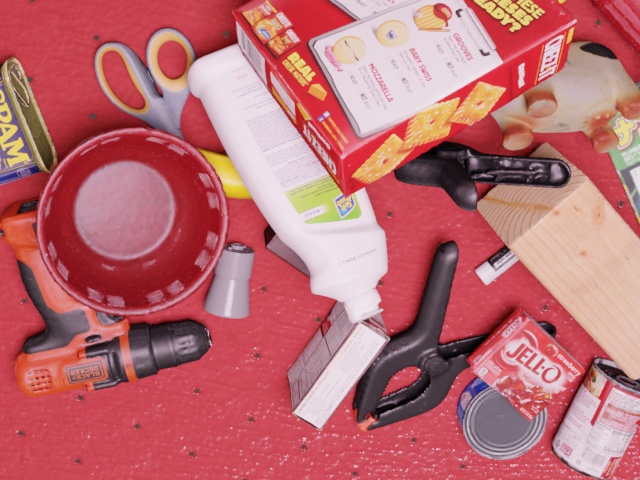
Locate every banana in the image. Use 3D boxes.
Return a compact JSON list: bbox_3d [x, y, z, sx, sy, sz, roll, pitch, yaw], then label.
[{"bbox_3d":[-0.051,-0.070,0.958,0.197,0.037,0.069,-11,93,-11],"label":"banana"}]

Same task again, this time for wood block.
[{"bbox_3d":[0.248,0.022,0.978,0.090,0.091,0.206,-42,117,9],"label":"wood block"}]

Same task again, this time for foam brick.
[{"bbox_3d":[-0.006,0.001,0.983,0.078,0.051,0.053,34,103,-16],"label":"foam brick"}]

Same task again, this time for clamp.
[{"bbox_3d":[0.104,0.103,1.028,0.210,0.036,0.164,-38,119,11],"label":"clamp"},{"bbox_3d":[0.129,-0.062,0.926,0.120,0.172,0.039,-5,110,-27],"label":"clamp"}]

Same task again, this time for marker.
[{"bbox_3d":[0.201,-0.001,1.020,0.121,0.020,0.020,-39,108,7],"label":"marker"}]

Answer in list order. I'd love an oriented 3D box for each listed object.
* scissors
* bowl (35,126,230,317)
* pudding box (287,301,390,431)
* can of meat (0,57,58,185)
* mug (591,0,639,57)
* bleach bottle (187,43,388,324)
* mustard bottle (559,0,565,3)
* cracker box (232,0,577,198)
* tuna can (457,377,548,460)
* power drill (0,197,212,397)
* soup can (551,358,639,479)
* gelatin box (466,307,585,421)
[{"bbox_3d":[-0.119,-0.103,0.956,0.096,0.016,0.201,-36,109,7],"label":"scissors"},{"bbox_3d":[-0.161,-0.019,0.906,0.162,0.055,0.162,-5,105,-19],"label":"bowl"},{"bbox_3d":[0.015,0.111,1.001,0.039,0.090,0.113,31,102,-14],"label":"pudding box"},{"bbox_3d":[-0.286,-0.096,0.921,0.084,0.057,0.102,-17,109,3],"label":"can of meat"},{"bbox_3d":[0.298,-0.216,0.925,0.081,0.093,0.117,43,86,-12],"label":"mug"},{"bbox_3d":[-0.018,-0.046,0.898,0.102,0.068,0.251,-22,81,-12],"label":"bleach bottle"},{"bbox_3d":[0.235,-0.283,0.908,0.192,0.058,0.096,-35,104,7],"label":"mustard bottle"},{"bbox_3d":[0.064,-0.156,0.841,0.213,0.072,0.164,-31,66,-11],"label":"cracker box"},{"bbox_3d":[0.182,0.175,1.069,0.086,0.034,0.086,-2,109,-5],"label":"tuna can"},{"bbox_3d":[-0.204,0.047,0.976,0.184,0.057,0.187,-12,108,-5],"label":"power drill"},{"bbox_3d":[0.282,0.178,1.062,0.068,0.068,0.102,20,106,-12],"label":"soup can"},{"bbox_3d":[0.195,0.119,1.013,0.073,0.030,0.089,-45,112,9],"label":"gelatin box"}]
